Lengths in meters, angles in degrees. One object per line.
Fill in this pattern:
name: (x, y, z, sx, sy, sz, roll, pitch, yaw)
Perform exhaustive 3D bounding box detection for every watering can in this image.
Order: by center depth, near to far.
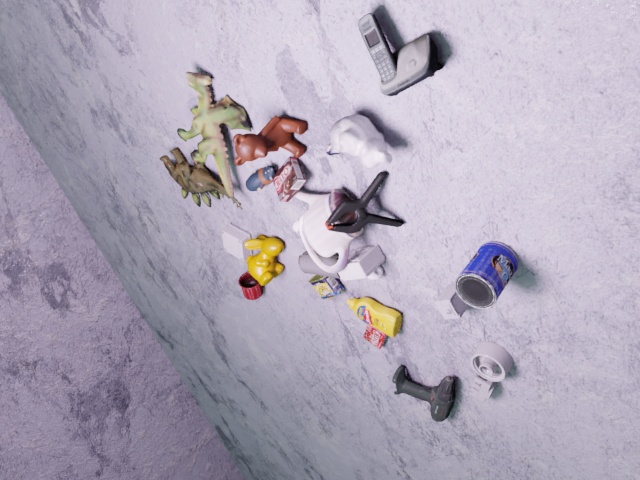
watering can: (0.005, -0.076, 1.517, 0.104, 0.352, 0.221, -8, -23, -47)

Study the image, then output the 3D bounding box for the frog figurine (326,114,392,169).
frog figurine: (0.104, -0.240, 1.257, 0.137, 0.121, 0.161, 2, 17, -34)

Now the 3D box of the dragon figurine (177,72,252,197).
dragon figurine: (-0.316, -0.343, 1.640, 0.240, 0.406, 0.124, -19, 18, 42)
